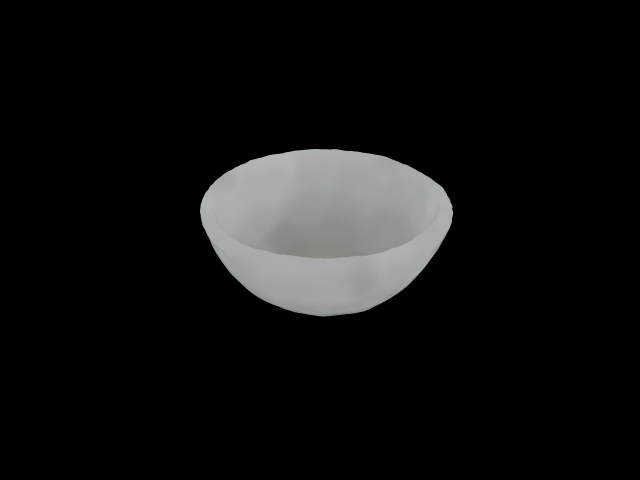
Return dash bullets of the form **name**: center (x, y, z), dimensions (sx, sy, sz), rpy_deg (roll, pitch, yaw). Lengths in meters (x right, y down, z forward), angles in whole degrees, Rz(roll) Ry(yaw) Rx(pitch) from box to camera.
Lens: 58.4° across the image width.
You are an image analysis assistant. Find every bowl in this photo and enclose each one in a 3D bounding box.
- **bowl**: center (0.004, 0.001, 0.400), dimensions (0.167, 0.075, 0.167), rpy_deg (0, 32, 0)
